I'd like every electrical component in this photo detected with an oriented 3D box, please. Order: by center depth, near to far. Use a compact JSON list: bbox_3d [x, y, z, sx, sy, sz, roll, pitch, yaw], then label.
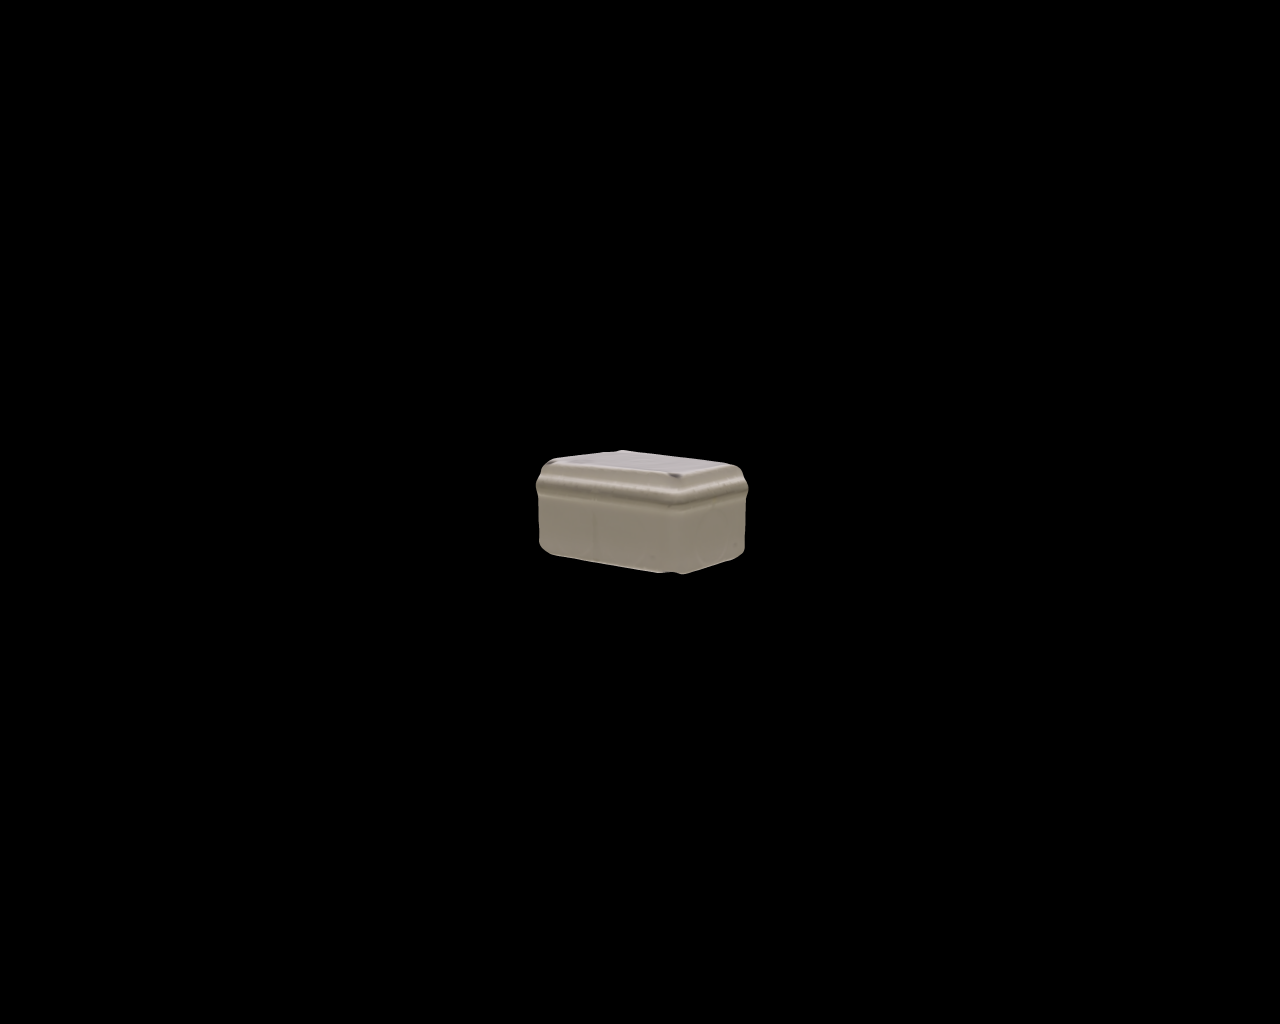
[{"bbox_3d":[0.001,-0.003,0.650,0.113,0.057,0.078,8,13,39],"label":"electrical component"}]
